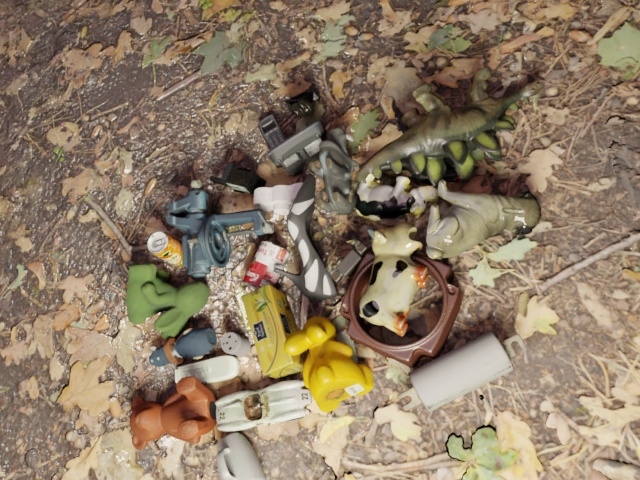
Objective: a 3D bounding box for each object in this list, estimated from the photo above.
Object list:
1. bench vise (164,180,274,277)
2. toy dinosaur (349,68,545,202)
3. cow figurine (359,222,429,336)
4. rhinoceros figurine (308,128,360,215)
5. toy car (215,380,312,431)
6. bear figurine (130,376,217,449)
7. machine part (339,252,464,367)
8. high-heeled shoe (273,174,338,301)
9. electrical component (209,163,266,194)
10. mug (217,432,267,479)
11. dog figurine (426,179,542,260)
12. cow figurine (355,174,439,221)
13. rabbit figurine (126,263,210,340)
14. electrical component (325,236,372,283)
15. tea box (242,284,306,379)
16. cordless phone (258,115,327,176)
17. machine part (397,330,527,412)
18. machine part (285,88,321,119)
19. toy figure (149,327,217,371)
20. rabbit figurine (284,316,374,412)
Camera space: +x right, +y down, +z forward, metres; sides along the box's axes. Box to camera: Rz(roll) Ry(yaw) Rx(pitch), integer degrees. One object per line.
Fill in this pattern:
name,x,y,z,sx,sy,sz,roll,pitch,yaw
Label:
bench vise,-0.218,-0.034,1.188,0.241,0.128,0.223,-7,67,13
toy dinosaur,0.249,-0.214,1.079,0.472,0.105,0.199,-23,64,-4
cow figurine,0.127,0.058,0.965,0.127,0.085,0.195,20,78,18
rhinoceros figurine,0.040,-0.149,1.155,0.073,0.112,0.190,-19,75,49
toy car,-0.111,0.325,1.053,0.202,0.056,0.073,-16,66,14
bear figurine,-0.311,0.349,1.076,0.196,0.131,0.120,-10,65,9
machine part,0.153,0.122,1.022,0.201,0.087,0.201,22,77,25
high-heeled shoe,-0.002,-0.003,1.109,0.145,0.086,0.248,18,87,1
electrical component,-0.195,-0.143,1.254,0.119,0.074,0.047,16,77,27
mug,-0.162,0.420,1.012,0.081,0.109,0.107,-37,49,9
dog figurine,0.304,-0.022,1.000,0.191,0.121,0.172,11,69,21
cow figurine,0.157,-0.080,1.107,0.168,0.068,0.098,12,80,26
rabbit figurine,-0.331,0.130,1.174,0.170,0.121,0.159,3,64,5
electrical component,0.058,0.037,1.071,0.045,0.078,0.102,43,103,13
tea box,-0.089,0.185,1.077,0.068,0.098,0.170,-24,66,10
cordless phone,-0.068,-0.252,1.253,0.147,0.088,0.184,-32,47,5
machine part,0.248,0.231,0.952,0.243,0.079,0.079,-30,63,7
machine part,-0.040,-0.321,1.254,0.084,0.039,0.139,-14,27,8
toy figure,-0.296,0.234,1.153,0.154,0.057,0.064,-23,58,15
rabbit figurine,0.002,0.216,1.018,0.122,0.162,0.173,-33,44,18
